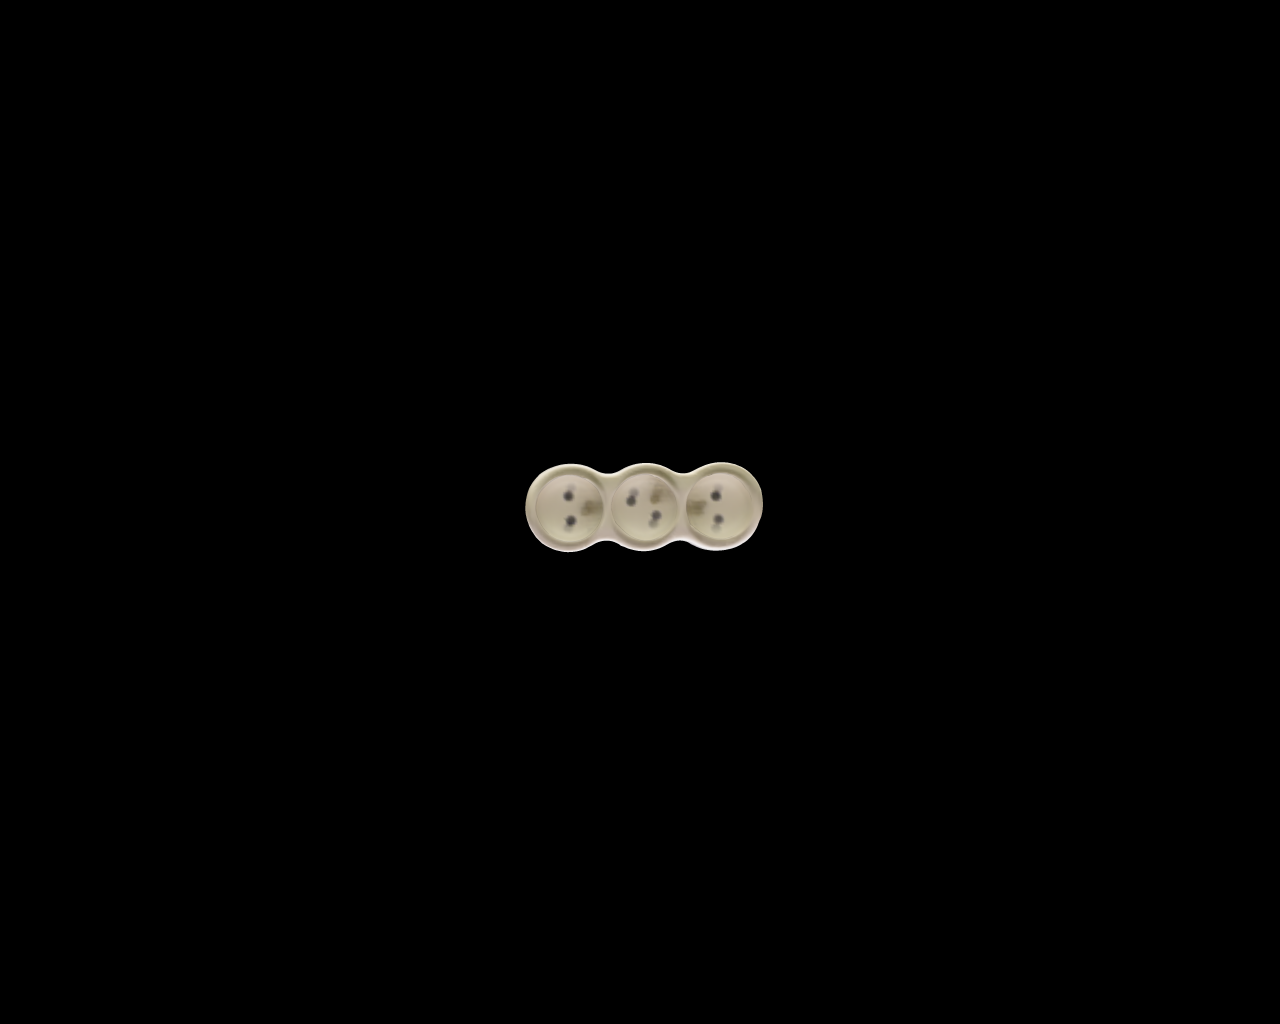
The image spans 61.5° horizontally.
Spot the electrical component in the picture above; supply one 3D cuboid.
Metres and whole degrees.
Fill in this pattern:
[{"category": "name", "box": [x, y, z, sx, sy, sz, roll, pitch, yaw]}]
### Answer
[{"category": "electrical component", "box": [0.001, -0.003, 0.650, 0.138, 0.052, 0.073, 0, 0, -4]}]
